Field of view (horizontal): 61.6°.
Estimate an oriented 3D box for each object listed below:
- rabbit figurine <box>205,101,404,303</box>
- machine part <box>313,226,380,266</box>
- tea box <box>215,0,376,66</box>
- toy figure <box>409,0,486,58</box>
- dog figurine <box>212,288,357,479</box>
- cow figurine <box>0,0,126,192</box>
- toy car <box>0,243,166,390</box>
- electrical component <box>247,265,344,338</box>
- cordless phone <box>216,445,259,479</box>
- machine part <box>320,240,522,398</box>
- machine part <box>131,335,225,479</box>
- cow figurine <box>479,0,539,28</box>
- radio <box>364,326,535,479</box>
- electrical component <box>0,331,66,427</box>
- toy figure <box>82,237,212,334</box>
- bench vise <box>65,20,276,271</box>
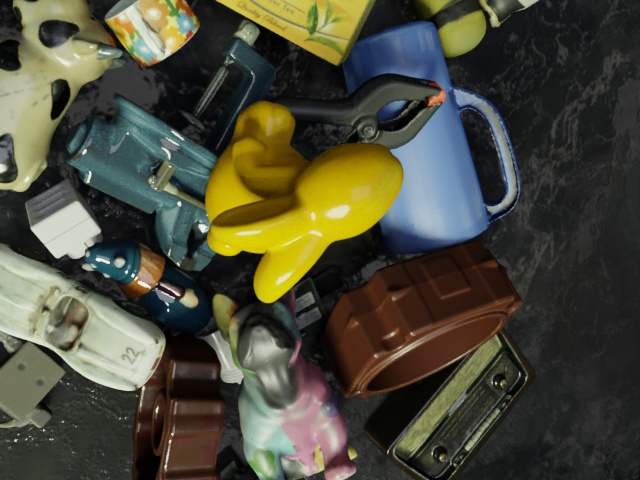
[{"bbox_3d":[-0.019,-0.038,0.432,0.162,0.173,0.121,-51,126,-33],"label":"rabbit figurine"},{"bbox_3d":[-0.001,-0.002,0.618,0.139,0.039,0.084,-4,93,5],"label":"machine part"},{"bbox_3d":[-0.031,-0.251,0.514,0.170,0.068,0.098,27,115,0],"label":"tea box"},{"bbox_3d":[0.129,-0.296,0.608,0.082,0.089,0.180,-15,116,21],"label":"toy figure"},{"bbox_3d":[-0.042,0.150,0.576,0.108,0.191,0.219,-18,80,-2],"label":"dog figurine"},{"bbox_3d":[-0.258,-0.138,0.480,0.127,0.085,0.194,20,89,-19],"label":"cow figurine"},{"bbox_3d":[-0.242,0.071,0.508,0.202,0.056,0.073,27,94,3],"label":"toy car"},{"bbox_3d":[-0.019,0.075,0.642,0.119,0.048,0.074,-24,110,-15],"label":"electrical component"},{"bbox_3d":[-0.089,0.356,0.650,0.146,0.089,0.184,-41,117,-11],"label":"cordless phone"},{"bbox_3d":[0.112,0.099,0.619,0.201,0.201,0.087,-15,62,-22],"label":"machine part"},{"bbox_3d":[-0.146,0.182,0.543,0.056,0.179,0.179,8,97,-28],"label":"machine part"},{"bbox_3d":[0.210,-0.350,0.648,0.098,0.068,0.167,-31,110,-8],"label":"cow figurine"},{"bbox_3d":[0.183,0.223,0.741,0.229,0.073,0.131,-46,113,-8],"label":"radio"},{"bbox_3d":[-0.308,0.142,0.537,0.102,0.045,0.078,46,53,-26],"label":"electrical component"},{"bbox_3d":[-0.173,0.043,0.549,0.064,0.058,0.154,-27,133,13],"label":"toy figure"},{"bbox_3d":[-0.111,-0.095,0.534,0.223,0.129,0.240,30,92,-28],"label":"bench vise"}]
